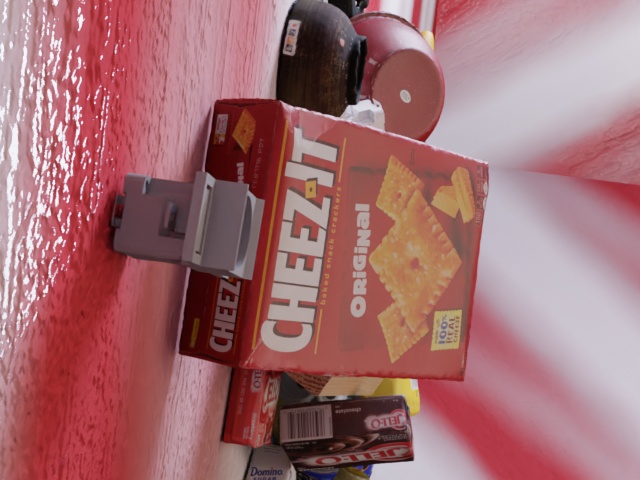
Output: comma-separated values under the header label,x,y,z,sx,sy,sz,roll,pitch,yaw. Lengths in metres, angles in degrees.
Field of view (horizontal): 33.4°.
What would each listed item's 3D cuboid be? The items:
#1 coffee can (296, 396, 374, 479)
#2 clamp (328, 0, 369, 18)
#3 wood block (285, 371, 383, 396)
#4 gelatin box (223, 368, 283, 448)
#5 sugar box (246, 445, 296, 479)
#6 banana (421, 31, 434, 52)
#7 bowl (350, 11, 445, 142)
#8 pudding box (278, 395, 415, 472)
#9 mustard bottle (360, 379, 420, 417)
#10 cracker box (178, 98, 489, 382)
label,x,y,z,sx,sy,sz,roll,pitch,yaw
coffee can,0.009,0.220,1.167,0.140,0.103,0.102,83,16,-64
clamp,0.036,-0.267,1.113,0.210,0.036,0.164,16,81,-81
wood block,0.014,0.072,0.909,0.091,0.090,0.206,-55,164,2
gelatin box,-0.053,0.132,0.880,0.089,0.030,0.073,59,39,-79
sugar box,-0.056,0.280,0.957,0.176,0.048,0.093,-72,168,-48
banana,0.083,-0.169,1.237,0.197,0.037,0.069,-44,136,-35
bowl,0.071,-0.145,1.058,0.055,0.161,0.162,18,-77,55
pudding box,0.025,0.172,0.939,0.090,0.113,0.039,74,14,-60
mustard bottle,0.070,0.082,1.079,0.096,0.058,0.191,17,72,-71
cracker box,0.020,0.007,0.715,0.213,0.072,0.164,10,86,-44
